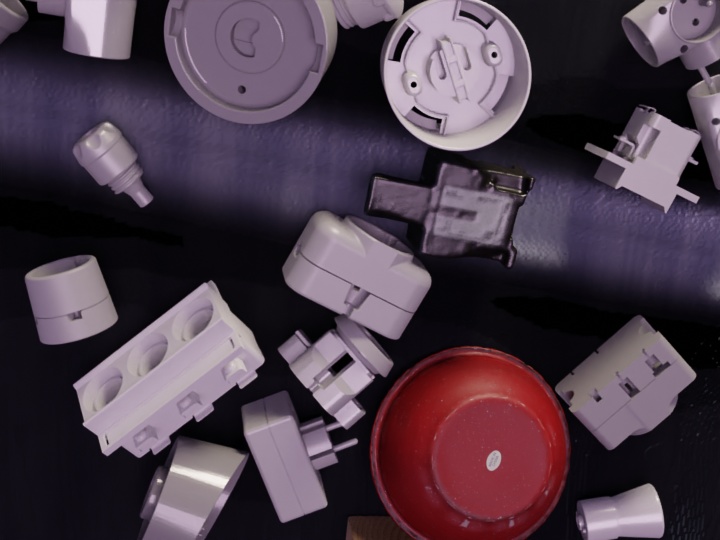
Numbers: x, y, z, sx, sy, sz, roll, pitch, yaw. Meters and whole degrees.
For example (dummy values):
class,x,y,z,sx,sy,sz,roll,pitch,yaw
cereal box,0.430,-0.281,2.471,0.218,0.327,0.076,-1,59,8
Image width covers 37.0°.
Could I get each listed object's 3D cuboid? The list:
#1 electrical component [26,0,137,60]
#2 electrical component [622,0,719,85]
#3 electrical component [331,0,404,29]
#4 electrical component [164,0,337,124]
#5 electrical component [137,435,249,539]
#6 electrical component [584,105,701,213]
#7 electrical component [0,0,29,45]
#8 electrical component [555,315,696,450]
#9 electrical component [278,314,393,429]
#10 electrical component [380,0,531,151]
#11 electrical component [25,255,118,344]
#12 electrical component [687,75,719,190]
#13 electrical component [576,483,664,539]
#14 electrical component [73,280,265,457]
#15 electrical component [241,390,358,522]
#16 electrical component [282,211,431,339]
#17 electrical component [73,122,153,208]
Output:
class,x,y,z,sx,sy,sz,roll,pitch,yaw
electrical component,-0.184,-0.180,0.690,0.079,0.044,0.077,7,107,-11
electrical component,0.239,-0.169,0.762,0.077,0.044,0.079,-36,111,3
electrical component,-0.005,-0.182,0.721,0.062,0.048,0.048,-20,111,18
electrical component,-0.066,-0.155,0.704,0.108,0.060,0.108,5,112,11
electrical component,-0.125,0.172,0.792,0.064,0.099,0.099,22,104,-9
electrical component,0.212,-0.083,0.789,0.081,0.042,0.063,23,100,-16
electrical component,-0.243,-0.159,0.691,0.046,0.040,0.040,-43,110,12
electrical component,0.209,0.090,0.841,0.089,0.050,0.055,-42,109,7
electrical component,-0.013,0.068,0.792,0.057,0.058,0.078,-41,87,2
electrical component,0.062,-0.136,0.734,0.099,0.064,0.099,-3,109,-8
electrical component,-0.202,0.019,0.749,0.055,0.055,0.047,-14,106,-4
electrical component,0.289,-0.109,0.790,0.079,0.044,0.077,-25,110,0
electrical component,0.211,0.202,0.885,0.065,0.044,0.044,-9,110,-1
electrical component,-0.135,0.075,0.772,0.121,0.078,0.063,-37,132,4
electrical component,-0.040,0.135,0.817,0.076,0.047,0.083,-20,110,-2
electrical component,0.000,0.000,0.775,0.095,0.053,0.059,27,102,-16
electrical component,-0.165,-0.069,0.736,0.035,0.035,0.061,-37,112,4
